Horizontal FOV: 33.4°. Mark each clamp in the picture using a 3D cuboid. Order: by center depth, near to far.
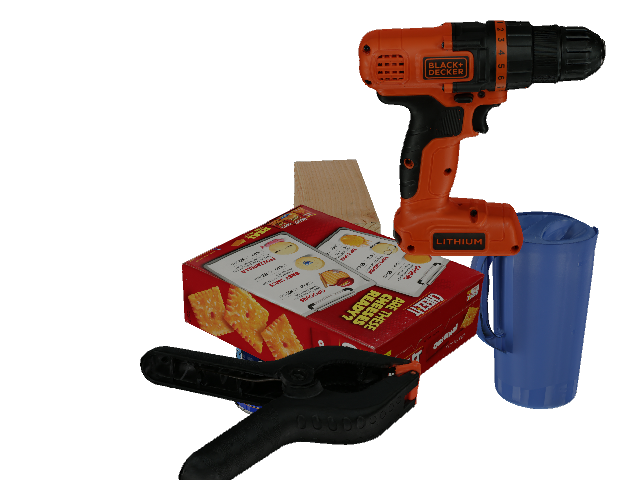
[{"bbox_3d":[-0.018,0.100,0.630,0.171,0.039,0.120,-3,36,-11],"label":"clamp"}]

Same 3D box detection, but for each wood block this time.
[{"bbox_3d":[0.018,-0.027,1.416,0.090,0.090,0.206,-2,27,-6],"label":"wood block"}]

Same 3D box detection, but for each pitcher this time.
[{"bbox_3d":[0.275,0.092,1.384,0.149,0.243,0.144,5,19,16],"label":"pitcher"}]

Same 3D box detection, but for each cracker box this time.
[{"bbox_3d":[0.009,0.052,0.942,0.214,0.072,0.163,22,34,34],"label":"cracker box"}]

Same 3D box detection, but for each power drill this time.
[{"bbox_3d":[0.125,-0.080,0.838,0.184,0.188,0.057,1,27,8],"label":"power drill"}]

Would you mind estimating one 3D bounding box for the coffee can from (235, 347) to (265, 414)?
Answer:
[{"bbox_3d":[-0.051,0.128,1.279,0.103,0.140,0.103,2,18,-1],"label":"coffee can"}]
